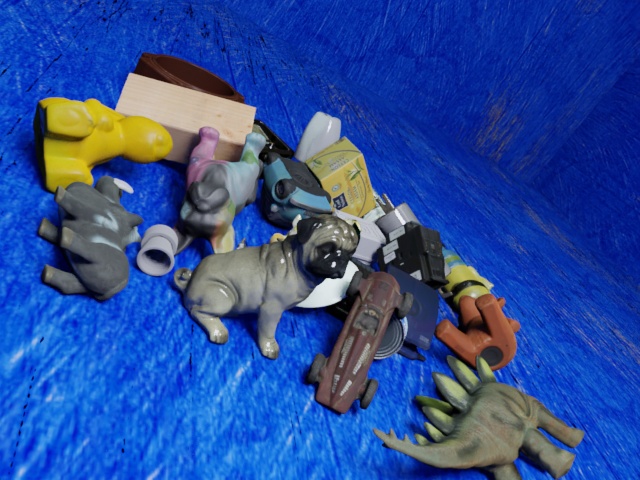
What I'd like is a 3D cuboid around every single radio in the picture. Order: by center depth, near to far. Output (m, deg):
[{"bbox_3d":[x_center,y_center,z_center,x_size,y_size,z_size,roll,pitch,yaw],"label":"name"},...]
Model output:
[{"bbox_3d":[-0.161,-0.186,1.068,0.131,0.073,0.229,44,26,20],"label":"radio"}]

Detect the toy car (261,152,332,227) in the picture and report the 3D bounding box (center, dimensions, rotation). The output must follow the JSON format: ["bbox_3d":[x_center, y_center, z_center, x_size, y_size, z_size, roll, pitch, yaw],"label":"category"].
[{"bbox_3d":[-0.060,-0.078,0.957,0.109,0.103,0.162,13,31,-42],"label":"toy car"}]

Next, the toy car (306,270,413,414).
[{"bbox_3d":[0.053,0.122,0.691,0.089,0.053,0.202,27,55,5],"label":"toy car"}]

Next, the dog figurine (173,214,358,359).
[{"bbox_3d":[-0.066,0.026,0.647,0.172,0.190,0.121,21,27,-25],"label":"dog figurine"}]

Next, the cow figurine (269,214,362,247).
[{"bbox_3d":[-0.002,-0.001,0.897,0.167,0.098,0.068,6,43,-48],"label":"cow figurine"}]

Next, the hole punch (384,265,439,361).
[{"bbox_3d":[0.130,0.115,0.861,0.142,0.092,0.116,31,27,-15],"label":"hole punch"}]

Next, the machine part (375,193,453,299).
[{"bbox_3d":[0.186,0.013,1.079,0.243,0.079,0.079,56,26,3],"label":"machine part"}]

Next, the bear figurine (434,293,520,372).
[{"bbox_3d":[0.271,0.136,0.928,0.132,0.120,0.196,50,19,-12],"label":"bear figurine"}]

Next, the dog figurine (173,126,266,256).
[{"bbox_3d":[-0.156,-0.052,0.795,0.108,0.191,0.219,13,57,-5],"label":"dog figurine"}]

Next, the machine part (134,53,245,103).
[{"bbox_3d":[-0.272,-0.304,1.117,0.202,0.087,0.201,40,25,20],"label":"machine part"}]

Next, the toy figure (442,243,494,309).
[{"bbox_3d":[0.281,0.082,1.126,0.089,0.082,0.180,-4,47,-39],"label":"toy figure"}]

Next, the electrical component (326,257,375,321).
[{"bbox_3d":[0.049,0.070,0.860,0.048,0.074,0.119,32,20,-6],"label":"electrical component"}]

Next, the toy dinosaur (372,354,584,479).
[{"bbox_3d":[0.225,0.251,0.717,0.199,0.105,0.471,39,14,29],"label":"toy dinosaur"}]

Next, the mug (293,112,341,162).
[{"bbox_3d":[0.007,-0.205,1.111,0.081,0.107,0.109,29,19,22],"label":"mug"}]

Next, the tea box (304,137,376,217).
[{"bbox_3d":[0.044,-0.108,1.059,0.068,0.098,0.169,52,-6,34],"label":"tea box"}]

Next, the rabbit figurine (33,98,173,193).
[{"bbox_3d":[-0.298,-0.135,0.747,0.173,0.121,0.163,-6,20,-29],"label":"rabbit figurine"}]

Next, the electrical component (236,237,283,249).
[{"bbox_3d":[-0.077,0.030,0.770,0.102,0.045,0.078,-1,27,-7],"label":"electrical component"}]

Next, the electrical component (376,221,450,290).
[{"bbox_3d":[0.164,0.035,0.967,0.058,0.115,0.134,18,56,-38],"label":"electrical component"}]

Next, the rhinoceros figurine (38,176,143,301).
[{"bbox_3d":[-0.258,-0.014,0.621,0.112,0.073,0.190,17,29,-32],"label":"rhinoceros figurine"}]
